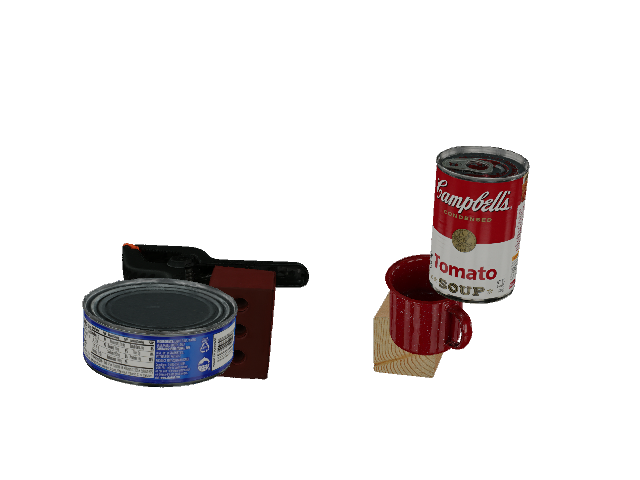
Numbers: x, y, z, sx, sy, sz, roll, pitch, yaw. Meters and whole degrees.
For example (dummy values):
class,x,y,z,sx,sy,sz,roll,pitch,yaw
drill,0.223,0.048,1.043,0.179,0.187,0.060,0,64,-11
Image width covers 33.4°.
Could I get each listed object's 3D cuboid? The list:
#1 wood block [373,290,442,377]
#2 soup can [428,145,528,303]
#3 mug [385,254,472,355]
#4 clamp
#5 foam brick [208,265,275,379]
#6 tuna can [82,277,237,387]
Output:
class,x,y,z,sx,sy,sz,roll,pitch,yaw
wood block,0.146,0.119,1.608,0.091,0.090,0.205,4,20,15
soup can,0.117,-0.012,0.801,0.068,0.102,0.068,1,25,-1
mug,0.126,0.080,1.196,0.093,0.081,0.117,-25,41,-31
clamp,-0.140,0.038,1.071,0.210,0.036,0.164,11,21,37
foam brick,-0.065,0.066,0.865,0.053,0.078,0.051,4,15,0
tuna can,-0.090,0.050,0.598,0.086,0.034,0.086,4,16,-1
